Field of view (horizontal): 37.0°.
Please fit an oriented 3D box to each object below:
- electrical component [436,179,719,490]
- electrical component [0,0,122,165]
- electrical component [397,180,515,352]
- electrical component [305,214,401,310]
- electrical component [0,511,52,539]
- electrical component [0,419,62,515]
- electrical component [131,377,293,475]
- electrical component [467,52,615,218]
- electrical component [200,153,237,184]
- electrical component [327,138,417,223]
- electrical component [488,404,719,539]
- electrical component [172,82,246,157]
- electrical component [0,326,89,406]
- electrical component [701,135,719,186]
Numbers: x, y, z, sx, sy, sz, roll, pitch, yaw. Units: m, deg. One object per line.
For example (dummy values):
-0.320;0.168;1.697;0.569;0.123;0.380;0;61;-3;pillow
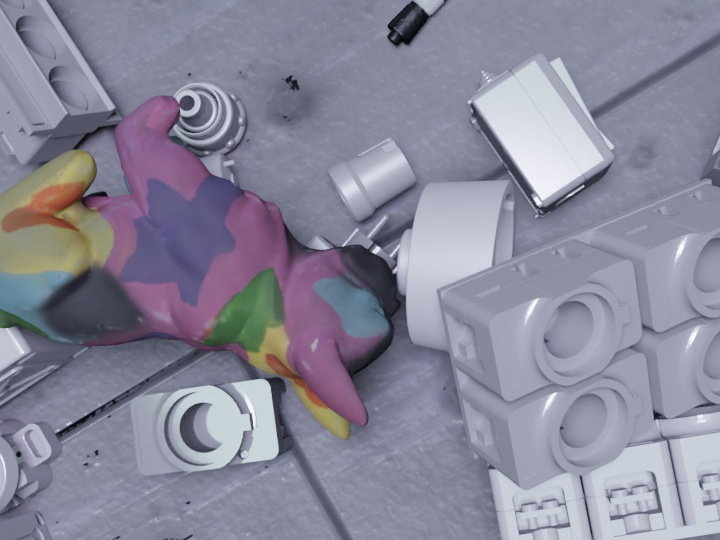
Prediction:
0.146;0.033;0.594;0.186;0.060;0.105;-22;113;-20;electrical component
-0.224;-0.134;0.707;0.063;0.079;0.121;-39;81;33;electrical component
0.056;-0.002;0.645;0.060;0.108;0.108;5;87;14;electrical component
0.000;0.000;0.679;0.066;0.047;0.076;41;92;8;electrical component
-0.230;0.200;0.662;0.057;0.113;0.078;-24;83;2;electrical component
-0.241;0.130;0.696;0.078;0.057;0.058;-33;82;4;electrical component
-0.094;0.098;0.680;0.089;0.056;0.050;-9;85;7;electrical component
0.110;-0.089;0.664;0.061;0.062;0.096;-34;83;4;electrical component
-0.115;-0.050;0.701;0.078;0.040;0.040;-13;84;6;electrical component
0.008;-0.058;0.687;0.046;0.040;0.040;-31;83;-1;electrical component
0.153;0.121;0.629;0.150;0.089;0.061;-11;85;7;electrical component
-0.102;-0.100;0.692;0.048;0.062;0.048;-1;86;7;electrical component
-0.243;0.056;0.676;0.109;0.109;0.056;-33;85;4;electrical component
0.254;-0.065;0.599;0.089;0.150;0.061;23;88;8;electrical component
